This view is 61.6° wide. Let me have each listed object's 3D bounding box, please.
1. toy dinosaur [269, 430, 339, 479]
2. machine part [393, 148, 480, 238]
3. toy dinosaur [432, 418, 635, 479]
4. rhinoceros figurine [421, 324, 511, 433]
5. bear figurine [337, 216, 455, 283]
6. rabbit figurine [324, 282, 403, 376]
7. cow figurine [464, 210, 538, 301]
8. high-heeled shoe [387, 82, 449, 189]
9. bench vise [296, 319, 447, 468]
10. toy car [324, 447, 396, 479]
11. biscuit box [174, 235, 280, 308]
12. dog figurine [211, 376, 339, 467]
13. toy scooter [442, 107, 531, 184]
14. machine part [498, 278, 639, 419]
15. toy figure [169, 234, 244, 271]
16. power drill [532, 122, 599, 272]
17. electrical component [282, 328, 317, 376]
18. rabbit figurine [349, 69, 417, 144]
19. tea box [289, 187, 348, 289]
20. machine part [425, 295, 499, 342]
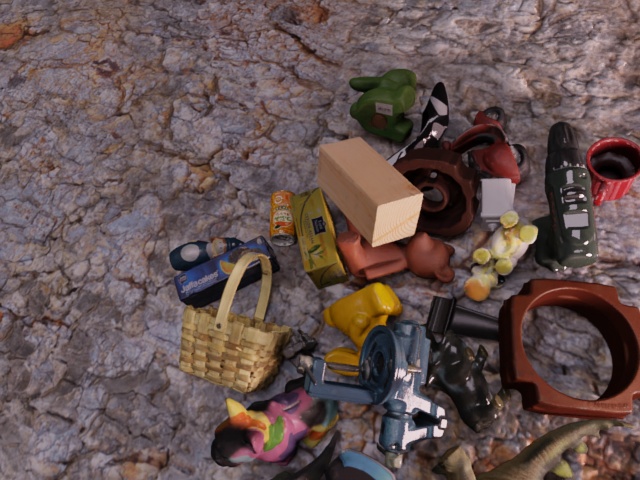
[{"bbox_3d":[-0.093,0.454,0.784,0.131,0.192,0.405,18,71,20],"label":"toy dinosaur"},{"bbox_3d":[0.206,-0.087,0.984,0.180,0.179,0.056,13,43,21],"label":"machine part"},{"bbox_3d":[0.242,0.397,0.775,0.199,0.105,0.471,42,90,21],"label":"toy dinosaur"},{"bbox_3d":[0.222,0.216,0.876,0.112,0.073,0.190,-45,69,28],"label":"rhinoceros figurine"},{"bbox_3d":[0.143,0.015,0.975,0.196,0.131,0.120,-3,37,21],"label":"bear figurine"},{"bbox_3d":[0.083,0.176,0.922,0.162,0.122,0.173,-28,79,4],"label":"rabbit figurine"},{"bbox_3d":[0.313,0.030,0.942,0.068,0.098,0.167,38,106,20],"label":"cow figurine"},{"bbox_3d":[0.173,-0.204,1.079,0.145,0.086,0.248,9,84,-5],"label":"high-heeled shoe"},{"bbox_3d":[0.074,0.223,0.812,0.240,0.129,0.223,13,89,-19],"label":"bench vise"},{"bbox_3d":[0.050,0.406,0.817,0.109,0.102,0.161,21,77,20],"label":"toy car"},{"bbox_3d":[-0.187,0.067,1.075,0.203,0.062,0.059,-26,59,2],"label":"biscuit box"},{"bbox_3d":[-0.071,0.284,0.848,0.191,0.219,0.109,-36,64,-3],"label":"dog figurine"},{"bbox_3d":[0.318,-0.174,1.049,0.135,0.075,0.184,-18,58,7],"label":"toy scooter"},{"bbox_3d":[0.386,0.168,0.833,0.202,0.087,0.201,6,64,3],"label":"machine part"},{"bbox_3d":[-0.232,0.027,1.113,0.155,0.058,0.064,-14,100,7],"label":"toy figure"},{"bbox_3d":[0.403,-0.050,0.890,0.086,0.207,0.232,-2,66,8],"label":"power drill"},{"bbox_3d":[-0.032,0.196,0.946,0.045,0.102,0.078,-47,69,5],"label":"electrical component"},{"bbox_3d":[0.145,-0.302,1.158,0.159,0.121,0.170,9,49,27],"label":"rabbit figurine"},{"bbox_3d":[-0.002,-0.003,1.039,0.068,0.098,0.170,-18,62,7],"label":"tea box"},{"bbox_3d":[0.254,0.142,0.931,0.139,0.039,0.084,15,64,23],"label":"machine part"}]
